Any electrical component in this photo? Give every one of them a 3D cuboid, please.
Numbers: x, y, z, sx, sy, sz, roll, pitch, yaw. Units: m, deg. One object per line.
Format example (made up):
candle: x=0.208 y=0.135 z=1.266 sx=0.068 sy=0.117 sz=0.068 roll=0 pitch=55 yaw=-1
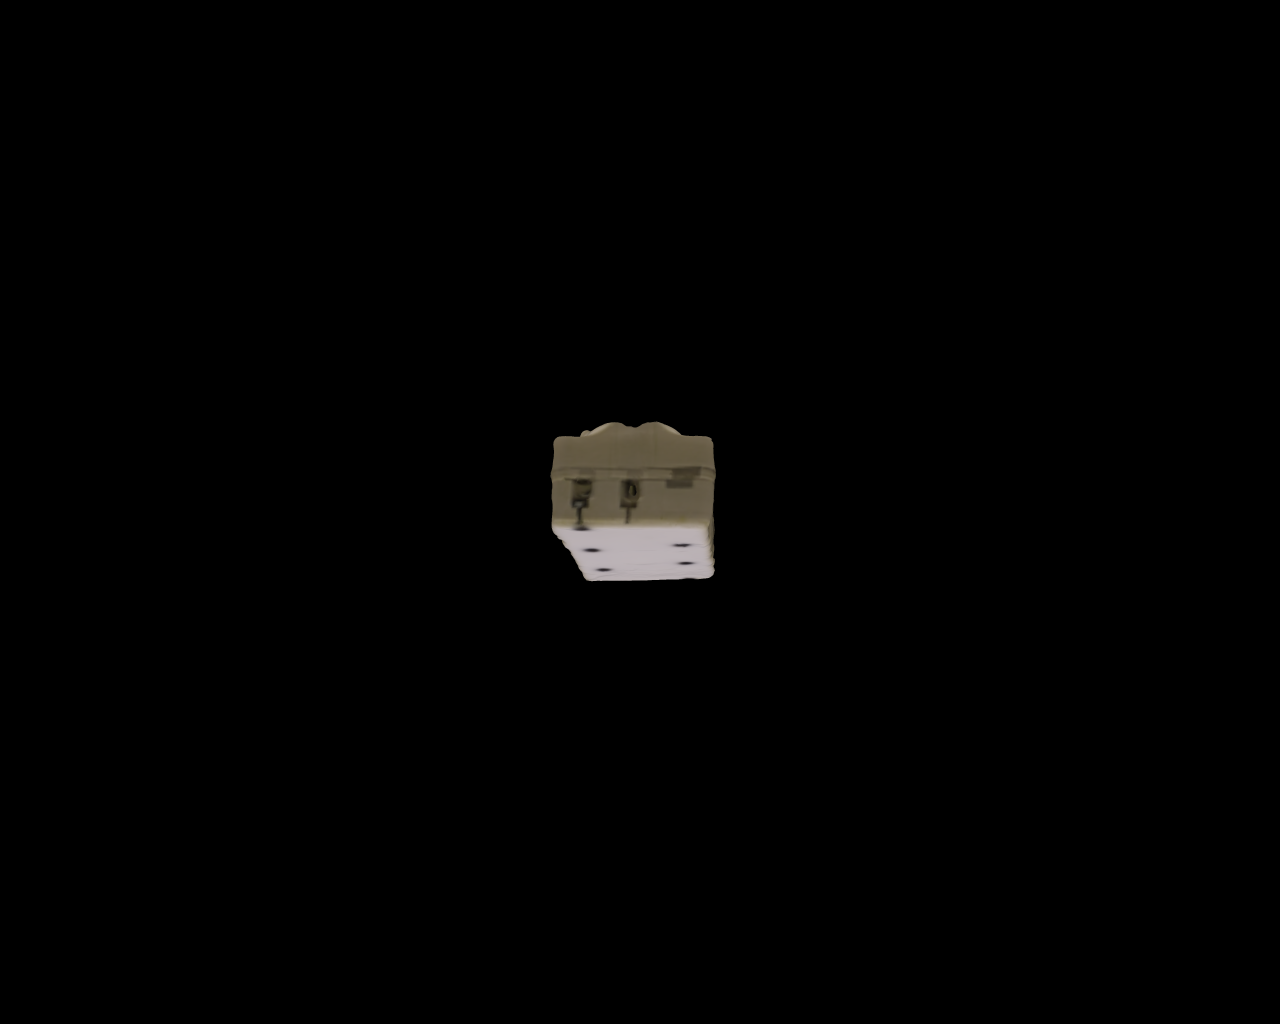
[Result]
electrical component: x=0.001 y=-0.003 z=0.650 sx=0.089 sy=0.062 sz=0.150 roll=-1 pitch=-15 yaw=4
